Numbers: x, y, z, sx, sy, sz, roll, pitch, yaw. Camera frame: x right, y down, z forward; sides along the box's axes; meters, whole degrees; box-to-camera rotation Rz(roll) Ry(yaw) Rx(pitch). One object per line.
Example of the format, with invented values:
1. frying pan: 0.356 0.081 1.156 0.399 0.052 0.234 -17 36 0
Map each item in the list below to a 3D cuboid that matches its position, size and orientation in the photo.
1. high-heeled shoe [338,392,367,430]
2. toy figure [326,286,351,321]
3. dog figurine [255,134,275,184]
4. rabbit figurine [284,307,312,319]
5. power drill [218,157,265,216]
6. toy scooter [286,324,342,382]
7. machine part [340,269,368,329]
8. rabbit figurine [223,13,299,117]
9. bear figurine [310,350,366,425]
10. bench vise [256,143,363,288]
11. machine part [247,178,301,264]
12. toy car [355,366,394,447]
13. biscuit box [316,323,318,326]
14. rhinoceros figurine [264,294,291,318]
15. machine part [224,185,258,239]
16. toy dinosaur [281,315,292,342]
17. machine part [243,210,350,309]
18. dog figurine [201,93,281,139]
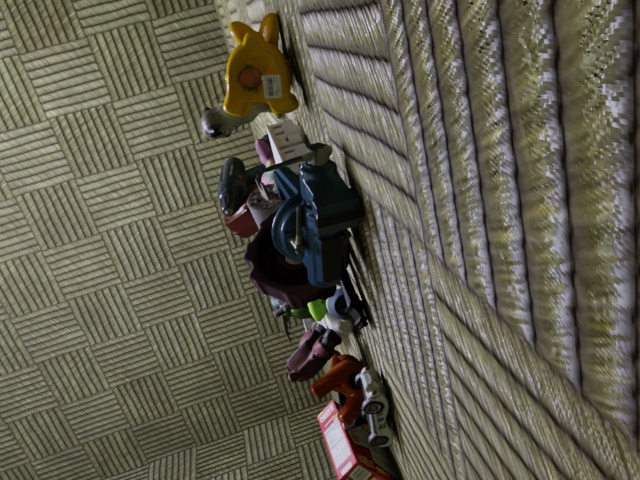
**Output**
1. high-heeled shoe: 0.074 0.358 1.268 0.248 0.086 0.145 71 178 -77
2. toy figure: 0.040 0.119 1.050 0.154 0.058 0.064 157 134 -86
3. dog figurine: -0.078 -0.128 1.172 0.219 0.108 0.192 83 169 -48
4. rabbit figurine: -0.054 0.126 1.509 0.121 0.159 0.170 48 137 49
5. power drill: -0.160 -0.150 1.371 0.232 0.207 0.085 -112 0 -53
6. toy scooter: -0.020 0.246 1.151 0.075 0.135 0.184 44 171 1
7. machine part: 0.050 0.088 0.941 0.084 0.039 0.139 75 174 -79
8. rabbit figurine: -0.102 -0.288 0.905 0.173 0.122 0.162 -65 -37 -71
9. bear figurine: 0.049 0.314 1.194 0.120 0.132 0.196 45 167 -1
10. bench vise: -0.023 -0.055 0.791 0.241 0.129 0.223 51 162 52
11. machine part: -0.078 -0.023 1.052 0.079 0.079 0.242 -114 2 -49
12. toy car: 0.107 0.321 1.025 0.074 0.056 0.201 -105 3 -51
13. biscuit box: 0.028 0.240 1.464 0.202 0.063 0.059 99 154 -76
14. rhinoceros figurine: -0.073 0.130 1.295 0.073 0.112 0.190 60 161 7
15. machine part: -0.182 -0.118 1.539 0.087 0.201 0.201 36 -126 -24
16. toy dinosaur: -0.107 0.067 1.622 0.198 0.105 0.471 24 -113 -58
17. machine part: -0.037 0.027 0.905 0.056 0.179 0.179 75 175 -60
18. dog figurine: -0.200 -0.336 1.254 0.121 0.191 0.172 94 159 -74
